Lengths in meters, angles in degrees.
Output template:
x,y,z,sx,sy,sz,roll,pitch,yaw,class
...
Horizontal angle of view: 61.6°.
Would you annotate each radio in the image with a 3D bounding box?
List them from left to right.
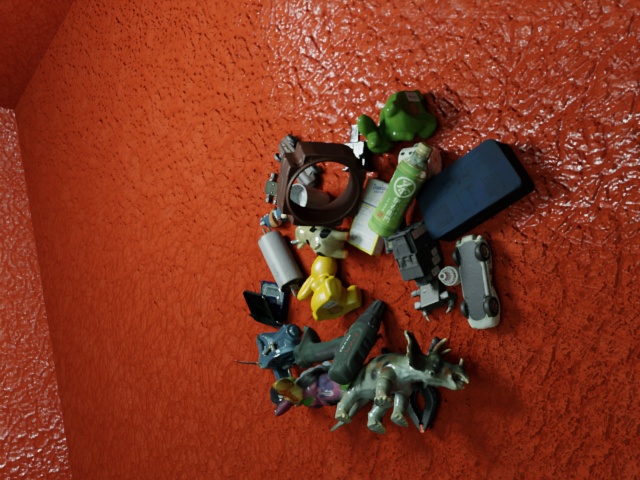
x,y,z,sx,sy,sz,roll,pitch,yaw,class
0.322,-0.105,1.154,0.229,0.073,0.131,-36,64,33,radio

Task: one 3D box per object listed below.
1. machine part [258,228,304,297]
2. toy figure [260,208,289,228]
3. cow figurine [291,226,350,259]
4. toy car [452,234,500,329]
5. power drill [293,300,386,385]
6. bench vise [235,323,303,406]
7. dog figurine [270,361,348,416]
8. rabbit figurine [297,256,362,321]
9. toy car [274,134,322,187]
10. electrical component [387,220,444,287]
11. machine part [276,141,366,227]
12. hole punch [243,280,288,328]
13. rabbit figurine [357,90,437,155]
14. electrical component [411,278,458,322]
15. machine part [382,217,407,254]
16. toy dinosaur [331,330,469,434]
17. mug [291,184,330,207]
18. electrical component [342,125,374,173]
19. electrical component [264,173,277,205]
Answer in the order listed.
x,y,z,sx,sy,sz,roll,pitch,yaw,class
-0.112,0.061,1.535,0.079,0.079,0.243,-44,59,32,machine part
-0.114,-0.073,1.555,0.154,0.064,0.058,-31,83,36,toy figure
-0.003,-0.004,1.400,0.195,0.127,0.085,-134,50,-74,cow figurine
0.334,0.088,1.143,0.073,0.056,0.201,-18,74,47,toy car
0.048,0.247,1.319,0.207,0.085,0.232,-7,41,36,power drill
-0.105,0.351,1.485,0.223,0.129,0.241,-42,54,31,bench vise
-0.016,0.377,1.336,0.192,0.219,0.108,2,92,43,dog figurine
0.021,0.118,1.408,0.162,0.122,0.173,-45,45,42,rabbit figurine
-0.069,-0.220,1.532,0.089,0.053,0.202,-53,57,31,toy car
0.219,0.033,1.199,0.058,0.115,0.134,-19,94,42,electrical component
0.001,-0.132,1.310,0.087,0.201,0.200,-115,31,-52,machine part
-0.150,0.183,1.571,0.142,0.092,0.115,7,121,40,hole punch
0.167,-0.255,1.269,0.121,0.159,0.170,61,140,15,rabbit figurine
0.258,0.135,1.219,0.102,0.045,0.078,-34,37,33,electrical component
0.182,-0.038,1.273,0.084,0.039,0.138,-8,100,18,machine part
0.142,0.321,1.216,0.405,0.131,0.192,-34,23,51,toy dinosaur
-0.034,-0.106,1.455,0.110,0.107,0.080,13,95,47,mug
0.097,-0.233,1.381,0.075,0.047,0.119,-1,86,42,electrical component
-0.137,-0.153,1.609,0.063,0.021,0.094,18,98,41,electrical component
